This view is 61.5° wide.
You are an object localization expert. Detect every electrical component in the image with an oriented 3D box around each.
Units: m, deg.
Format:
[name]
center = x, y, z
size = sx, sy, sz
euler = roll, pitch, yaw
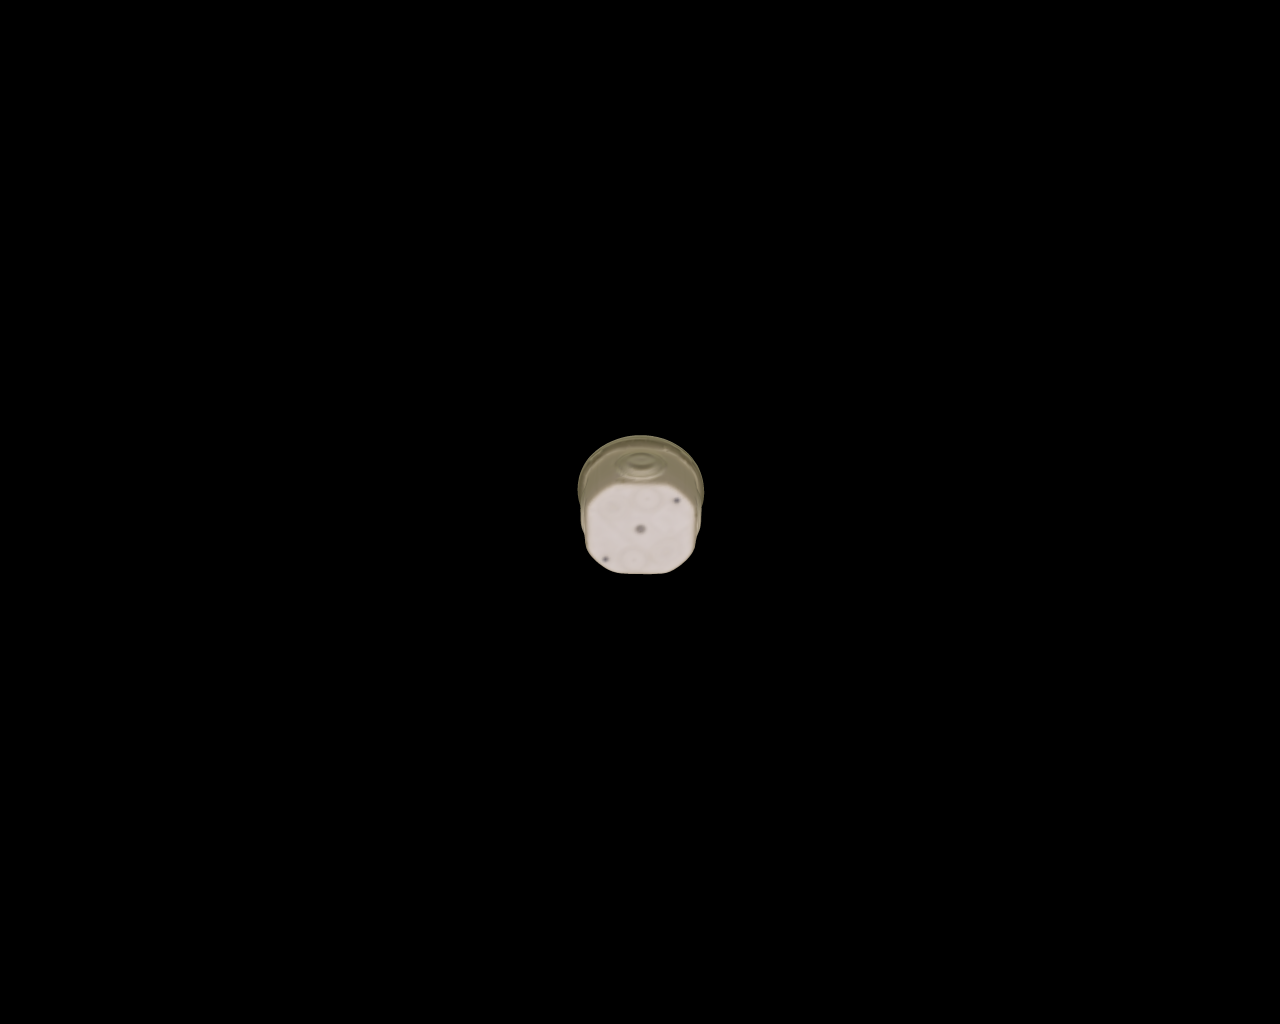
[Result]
[electrical component]
center = 0.001, -0.003, 0.650
size = 0.080, 0.080, 0.051
euler = 0, 32, 0
